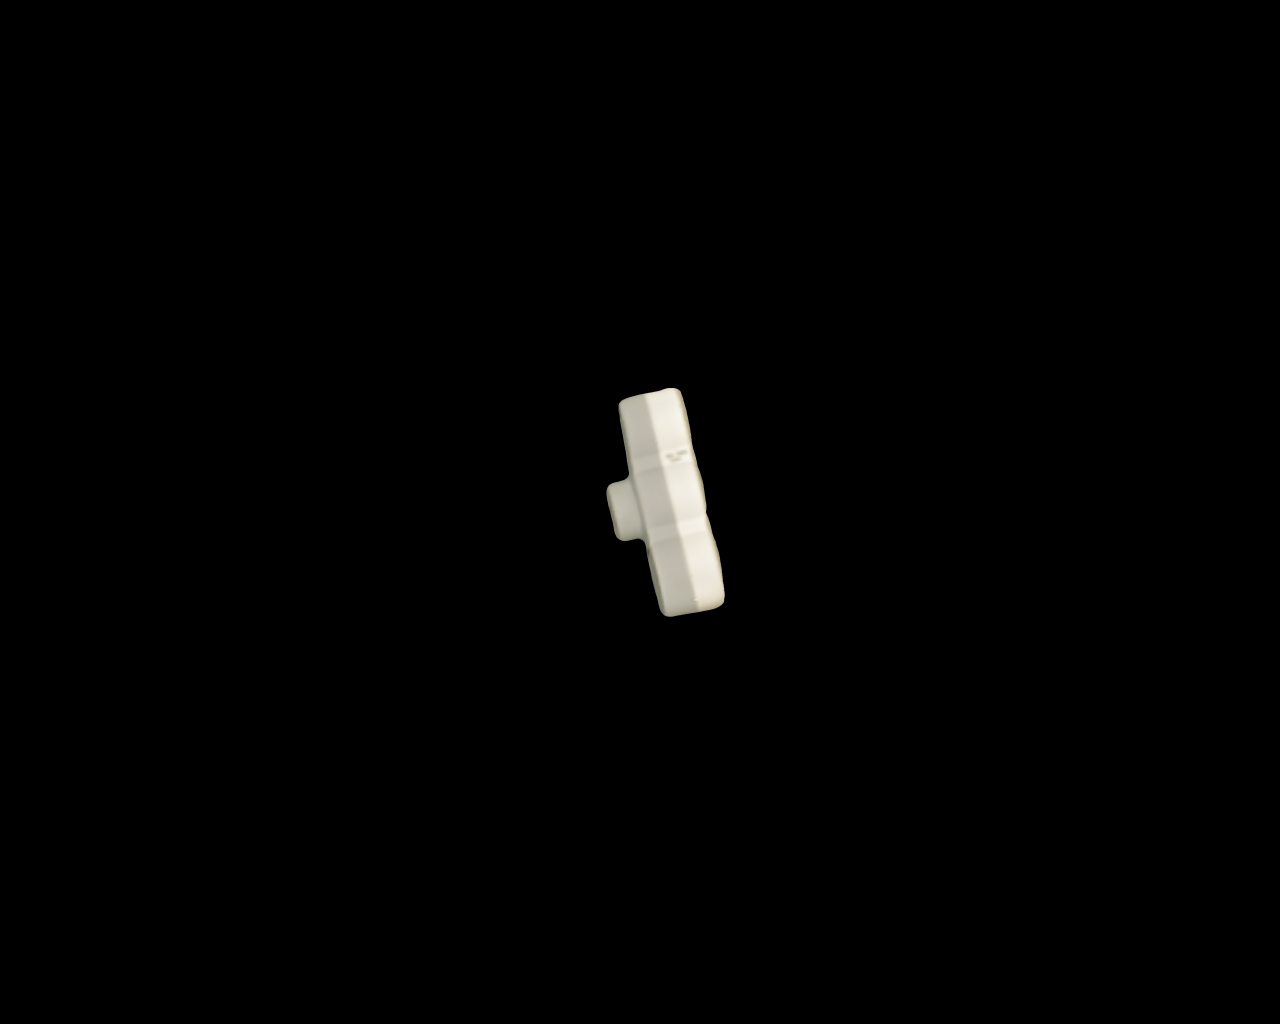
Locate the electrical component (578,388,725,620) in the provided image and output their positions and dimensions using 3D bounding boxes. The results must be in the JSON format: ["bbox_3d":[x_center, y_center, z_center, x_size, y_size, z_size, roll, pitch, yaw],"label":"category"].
[{"bbox_3d":[0.001,-0.003,0.650,0.074,0.138,0.052,-11,-11,-2],"label":"electrical component"}]
